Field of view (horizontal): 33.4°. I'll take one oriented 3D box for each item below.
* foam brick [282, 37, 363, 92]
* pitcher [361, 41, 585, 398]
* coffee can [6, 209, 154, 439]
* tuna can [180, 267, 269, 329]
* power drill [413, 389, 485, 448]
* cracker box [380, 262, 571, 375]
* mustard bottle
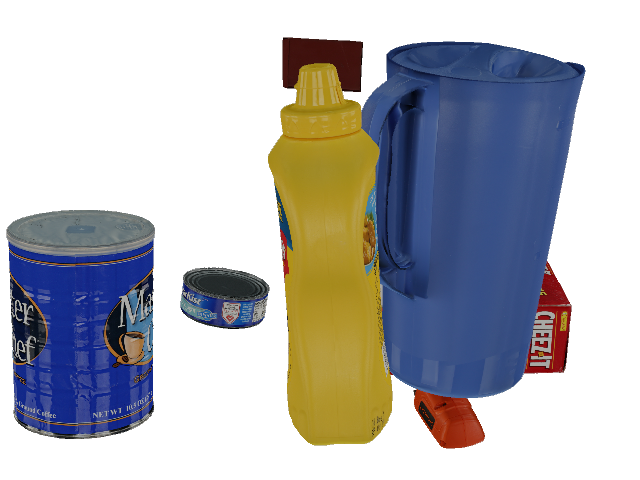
[{"bbox_3d":[0.001,-0.180,1.092,0.078,0.051,0.053,2,11,-8],"label":"foam brick"},{"bbox_3d":[0.097,-0.013,0.754,0.149,0.243,0.145,4,21,3],"label":"pitcher"},{"bbox_3d":[-0.171,0.057,0.771,0.103,0.140,0.103,2,15,-1],"label":"coffee can"},{"bbox_3d":[-0.095,0.056,1.053,0.086,0.034,0.086,9,16,-3],"label":"tuna can"},{"bbox_3d":[0.143,0.124,1.141,0.057,0.188,0.184,-6,23,-11],"label":"power drill"},{"bbox_3d":[0.092,0.053,0.928,0.213,0.072,0.164,0,22,-1],"label":"cracker box"},{"bbox_3d":[0.005,0.004,0.561,0.058,0.192,0.096,-2,18,4],"label":"mustard bottle"}]
